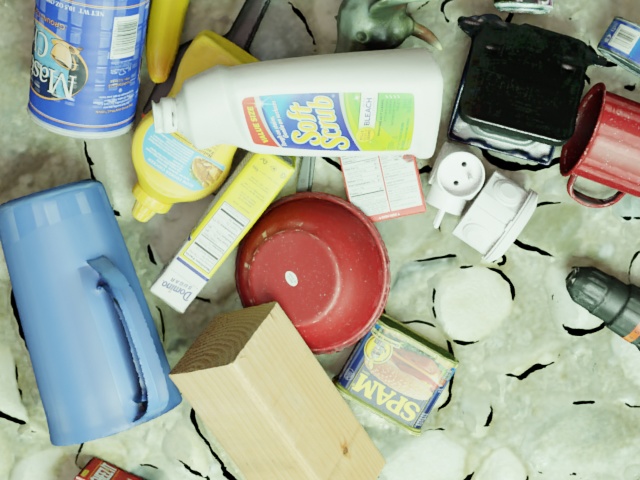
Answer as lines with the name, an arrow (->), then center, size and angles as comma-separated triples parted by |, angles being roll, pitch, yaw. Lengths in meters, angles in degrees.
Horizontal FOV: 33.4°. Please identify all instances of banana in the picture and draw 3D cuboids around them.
banana -> -0.134, -0.247, 1.008 | 0.037, 0.070, 0.198 | 15, 99, -18

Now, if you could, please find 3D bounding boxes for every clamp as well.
clamp -> -0.073, -0.155, 1.033 | 0.210, 0.036, 0.164 | -33, 96, 11

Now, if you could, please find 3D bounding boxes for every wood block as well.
wood block -> -0.037, 0.171, 1.016 | 0.090, 0.090, 0.206 | -15, 117, 41

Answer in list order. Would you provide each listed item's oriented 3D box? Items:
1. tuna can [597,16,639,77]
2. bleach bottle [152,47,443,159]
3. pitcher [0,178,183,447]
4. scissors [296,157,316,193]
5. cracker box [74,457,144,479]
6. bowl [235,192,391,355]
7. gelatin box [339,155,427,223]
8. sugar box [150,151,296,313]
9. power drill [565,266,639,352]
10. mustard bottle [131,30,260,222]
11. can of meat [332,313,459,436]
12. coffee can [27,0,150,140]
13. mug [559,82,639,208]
tuna can -> 0.298, -0.169, 0.976 | 0.086, 0.086, 0.034 | 31, 101, -1
bleach bottle -> -0.022, -0.113, 0.947 | 0.250, 0.068, 0.103 | -6, 134, -10
pitcher -> -0.224, 0.067, 1.032 | 0.149, 0.145, 0.243 | -16, 95, 10
scissors -> -0.007, 0.001, 1.062 | 0.096, 0.016, 0.202 | 26, 102, 3
cracker box -> -0.179, 0.347, 1.107 | 0.213, 0.072, 0.164 | 26, 99, 1
bowl -> -0.016, 0.034, 1.024 | 0.162, 0.055, 0.162 | 1, 94, 18
gelatin box -> 0.060, -0.064, 1.041 | 0.073, 0.030, 0.089 | -12, 98, 8
sugar box -> -0.091, -0.018, 1.028 | 0.048, 0.093, 0.176 | 35, 101, -7
power drill -> 0.348, 0.033, 0.990 | 0.184, 0.057, 0.188 | 30, 126, -2
mustard bottle -> -0.122, -0.095, 1.006 | 0.096, 0.058, 0.192 | 32, 109, -15
can of meat -> 0.076, 0.131, 1.058 | 0.102, 0.057, 0.084 | 30, 98, -1
coffee can -> -0.214, -0.178, 0.987 | 0.103, 0.102, 0.140 | 15, 120, 2
mug -> 0.275, -0.079, 0.996 | 0.081, 0.093, 0.117 | 20, 120, -4
